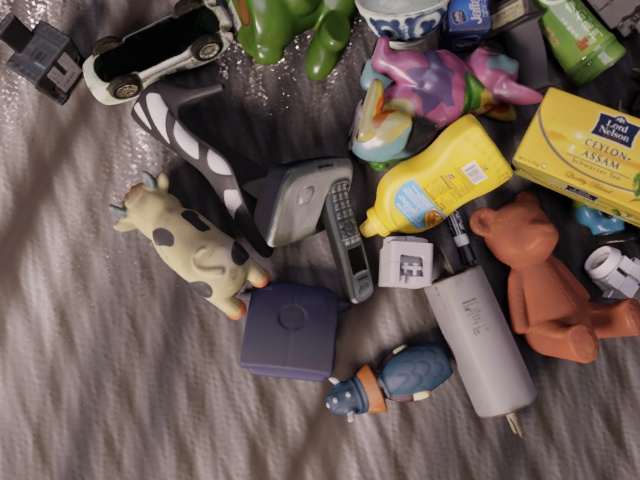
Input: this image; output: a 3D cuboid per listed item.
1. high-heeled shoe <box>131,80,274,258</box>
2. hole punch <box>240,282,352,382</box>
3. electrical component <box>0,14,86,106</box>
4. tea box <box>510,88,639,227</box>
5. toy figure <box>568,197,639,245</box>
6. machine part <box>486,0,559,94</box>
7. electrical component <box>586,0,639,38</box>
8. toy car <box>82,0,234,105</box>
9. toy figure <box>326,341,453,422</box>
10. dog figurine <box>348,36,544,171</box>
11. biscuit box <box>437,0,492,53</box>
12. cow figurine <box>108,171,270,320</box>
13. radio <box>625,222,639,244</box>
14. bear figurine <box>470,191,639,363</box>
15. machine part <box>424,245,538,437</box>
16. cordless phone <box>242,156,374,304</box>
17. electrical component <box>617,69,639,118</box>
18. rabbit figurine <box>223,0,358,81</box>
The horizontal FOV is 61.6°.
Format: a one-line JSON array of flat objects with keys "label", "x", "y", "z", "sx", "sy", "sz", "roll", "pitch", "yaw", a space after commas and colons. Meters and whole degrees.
[{"label": "high-heeled shoe", "x": -0.150, "y": -0.084, "z": 0.676, "sx": 0.145, "sy": 0.086, "sz": 0.248, "roll": -13, "pitch": 97, "yaw": 25}, {"label": "hole punch", "x": -0.034, "y": 0.107, "z": 0.637, "sx": 0.142, "sy": 0.092, "sz": 0.115, "roll": 5, "pitch": 78, "yaw": 2}, {"label": "electrical component", "x": -0.337, "y": -0.224, "z": 0.655, "sx": 0.048, "sy": 0.119, "sz": 0.075, "roll": 32, "pitch": 79, "yaw": 3}, {"label": "tea box", "x": 0.319, "y": -0.093, "z": 0.615, "sx": 0.170, "sy": 0.068, "sz": 0.098, "roll": 26, "pitch": 91, "yaw": 17}, {"label": "toy figure", "x": 0.346, "y": -0.081, "z": 0.682, "sx": 0.089, "sy": 0.082, "sz": 0.180, "roll": -11, "pitch": 86, "yaw": 0}, {"label": "machine part", "x": 0.266, "y": -0.255, "z": 0.712, "sx": 0.039, "sy": 0.084, "sz": 0.138, "roll": -22, "pitch": 92, "yaw": -37}, {"label": "electrical component", "x": 0.394, "y": -0.329, "z": 0.704, "sx": 0.115, "sy": 0.058, "sz": 0.134, "roll": -33, "pitch": 83, "yaw": -43}, {"label": "toy car", "x": -0.207, "y": -0.243, "z": 0.691, "sx": 0.202, "sy": 0.056, "sz": 0.073, "roll": -26, "pitch": 81, "yaw": -1}, {"label": "toy figure", "x": 0.082, "y": 0.172, "z": 0.645, "sx": 0.154, "sy": 0.064, "sz": 0.057, "roll": -23, "pitch": 121, "yaw": -1}, {"label": "dog figurine", "x": 0.157, "y": -0.166, "z": 0.675, "sx": 0.219, "sy": 0.108, "sz": 0.191, "roll": 11, "pitch": 80, "yaw": -3}, {"label": "biscuit box", "x": 0.184, "y": -0.359, "z": 0.724, "sx": 0.059, "sy": 0.063, "sz": 0.202, "roll": -5, "pitch": 82, "yaw": -2}, {"label": "cow figurine", "x": -0.159, "y": -0.001, "z": 0.623, "sx": 0.195, "sy": 0.127, "sz": 0.085, "roll": 35, "pitch": 78, "yaw": 33}, {"label": "radio", "x": 0.505, "y": -0.075, "z": 0.690, "sx": 0.131, "sy": 0.073, "sz": 0.229, "roll": 32, "pitch": 81, "yaw": 2}, {"label": "bear figurine", "x": 0.274, "y": 0.034, "z": 0.641, "sx": 0.120, "sy": 0.132, "sz": 0.195, "roll": -16, "pitch": 88, "yaw": -21}, {"label": "machine part", "x": 0.192, "y": 0.119, "z": 0.647, "sx": 0.079, "sy": 0.079, "sz": 0.243, "roll": -21, "pitch": 84, "yaw": -5}, {"label": "cordless phone", "x": -0.001, "y": -0.002, "z": 0.633, "sx": 0.089, "sy": 0.146, "sz": 0.184, "roll": -18, "pitch": 92, "yaw": 36}, {"label": "electrical component", "x": 0.444, "y": -0.185, "z": 0.721, "sx": 0.078, "sy": 0.045, "sz": 0.102, "roll": 28, "pitch": 84, "yaw": -27}, {"label": "rabbit figurine", "x": -0.017, "y": -0.295, "z": 0.683, "sx": 0.170, "sy": 0.121, "sz": 0.159, "roll": -21, "pitch": 80, "yaw": -20}]
